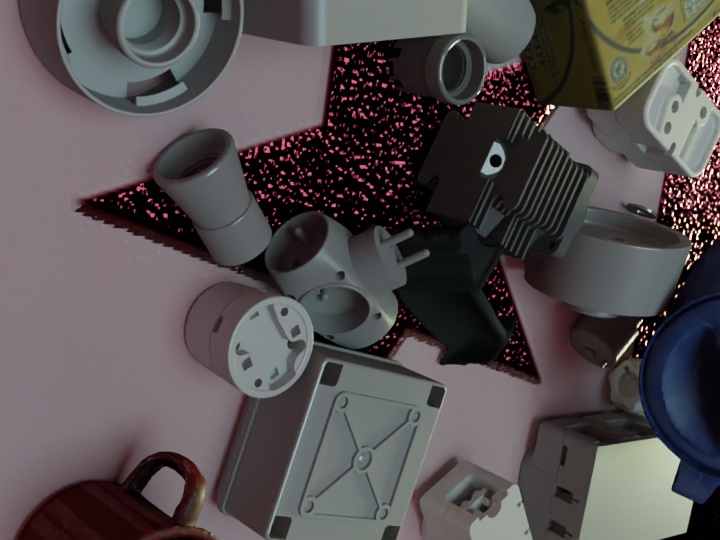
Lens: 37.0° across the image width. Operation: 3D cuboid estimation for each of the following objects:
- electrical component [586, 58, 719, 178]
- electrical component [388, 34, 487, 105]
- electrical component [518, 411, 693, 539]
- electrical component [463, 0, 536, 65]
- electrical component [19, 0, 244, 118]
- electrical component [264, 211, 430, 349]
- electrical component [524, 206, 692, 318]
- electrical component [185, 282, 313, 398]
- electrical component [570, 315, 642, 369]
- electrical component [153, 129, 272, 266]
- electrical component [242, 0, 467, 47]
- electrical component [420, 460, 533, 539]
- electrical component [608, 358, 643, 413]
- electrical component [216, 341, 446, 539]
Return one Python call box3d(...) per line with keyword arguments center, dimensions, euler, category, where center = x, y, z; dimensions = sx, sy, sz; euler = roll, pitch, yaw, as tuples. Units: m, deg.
box3d(center=(0.206, -0.110, 0.765), dimensions=(0.095, 0.059, 0.053), euler=(33, 80, -42), category="electrical component")
box3d(center=(0.044, -0.118, 0.627), dimensions=(0.040, 0.046, 0.040), euler=(-14, 112, -39), category="electrical component")
box3d(center=(0.196, 0.161, 0.836), dimensions=(0.150, 0.062, 0.089), euler=(1, 102, -42), category="electrical component")
box3d(center=(0.070, -0.174, 0.635), dimensions=(0.077, 0.044, 0.079), euler=(23, 87, -43), category="electrical component")
box3d(center=(-0.105, -0.123, 0.498), dimensions=(0.099, 0.064, 0.099), euler=(-18, 125, -28), category="electrical component")
box3d(center=(0.000, 0.000, 0.607), dimensions=(0.077, 0.079, 0.044), euler=(48, 26, -39), category="electrical component")
box3d(center=(0.164, -0.002, 0.731), dimensions=(0.108, 0.108, 0.060), euler=(-4, 111, -41), category="electrical component")
box3d(center=(-0.061, 0.036, 0.579), dimensions=(0.055, 0.047, 0.055), euler=(-14, 112, -38), category="electrical component")
box3d(center=(0.192, 0.038, 0.810), dimensions=(0.078, 0.040, 0.040), euler=(-46, 128, -23), category="electrical component")
box3d(center=(-0.072, -0.034, 0.553), dimensions=(0.044, 0.044, 0.065), euler=(-45, 133, -22), category="electrical component")
box3d(center=(-0.005, -0.152, 0.552), dimensions=(0.113, 0.078, 0.057), euler=(-15, 115, -38), category="electrical component")
box3d(center=(0.081, 0.183, 0.744), dimensions=(0.050, 0.056, 0.089), euler=(-36, 124, -29), category="electrical component")
box3d(center=(0.231, 0.093, 0.860), dimensions=(0.062, 0.043, 0.043), euler=(9, 96, -44), category="electrical component")
box3d(center=(-0.016, 0.102, 0.633), dimensions=(0.109, 0.056, 0.108), euler=(18, 91, -43), category="electrical component")
